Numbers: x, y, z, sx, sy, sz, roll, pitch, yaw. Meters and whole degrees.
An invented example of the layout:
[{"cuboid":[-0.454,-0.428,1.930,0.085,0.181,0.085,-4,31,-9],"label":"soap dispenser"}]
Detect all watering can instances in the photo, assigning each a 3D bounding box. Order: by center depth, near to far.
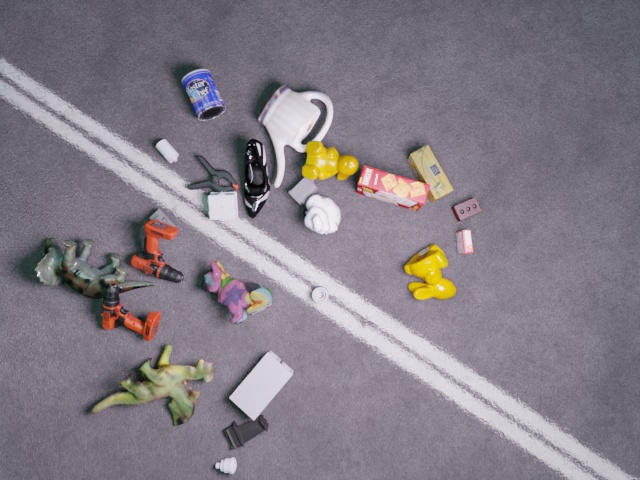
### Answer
[{"cuboid":[-0.111,-0.363,1.702,0.225,0.103,0.348,37,87,7],"label":"watering can"}]

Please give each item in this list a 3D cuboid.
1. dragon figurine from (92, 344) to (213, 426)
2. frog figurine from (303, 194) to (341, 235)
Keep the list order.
[{"cuboid":[-0.508,0.497,1.648,0.409,0.123,0.242,-41,92,7],"label":"dragon figurine"},{"cuboid":[0.005,-0.083,1.641,0.123,0.159,0.138,-26,85,0],"label":"frog figurine"}]
